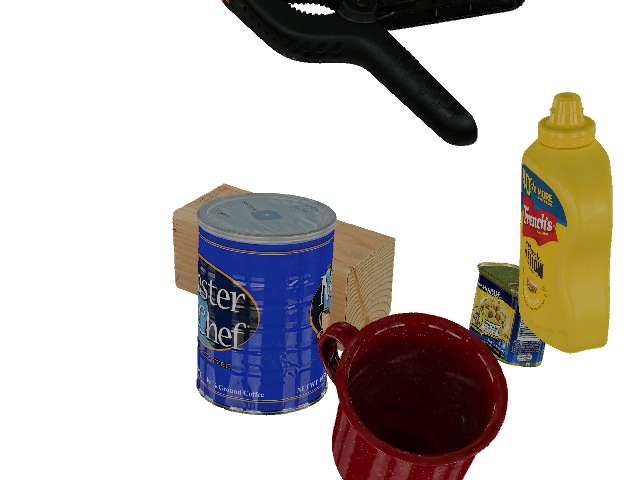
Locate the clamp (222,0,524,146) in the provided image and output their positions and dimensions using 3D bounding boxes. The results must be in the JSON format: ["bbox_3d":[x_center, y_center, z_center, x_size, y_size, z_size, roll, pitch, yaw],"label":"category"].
[{"bbox_3d":[0.029,-0.141,0.721,0.210,0.164,0.036,12,-40,4],"label":"clamp"}]

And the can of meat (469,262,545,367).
[{"bbox_3d":[0.205,0.079,1.149,0.057,0.084,0.102,2,17,-23],"label":"can of meat"}]

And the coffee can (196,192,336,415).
[{"bbox_3d":[-0.042,0.045,0.804,0.103,0.140,0.103,2,19,-1],"label":"coffee can"}]

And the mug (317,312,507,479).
[{"bbox_3d":[0.042,0.094,0.604,0.117,0.081,0.093,39,58,21],"label":"mug"}]

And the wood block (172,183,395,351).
[{"bbox_3d":[-0.039,0.023,1.062,0.206,0.091,0.090,19,33,28],"label":"wood block"}]

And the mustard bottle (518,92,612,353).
[{"bbox_3d":[0.184,-0.018,0.803,0.058,0.192,0.096,-9,27,-9],"label":"mustard bottle"}]
